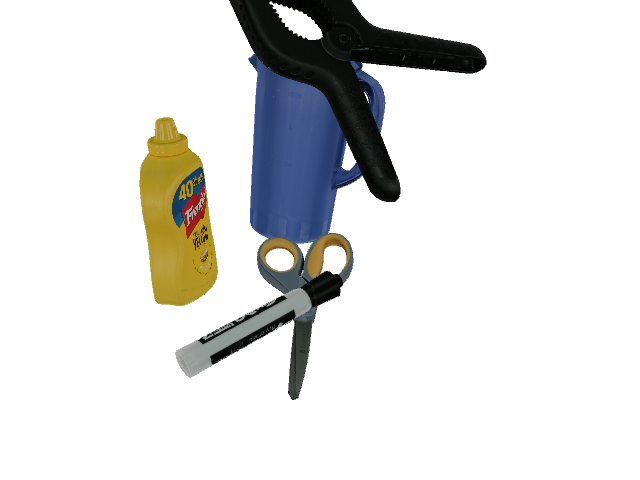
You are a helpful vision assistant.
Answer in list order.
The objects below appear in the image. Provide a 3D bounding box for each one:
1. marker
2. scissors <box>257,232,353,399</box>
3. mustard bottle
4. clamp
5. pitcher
[{"bbox_3d":[-0.036,0.051,0.682,0.121,0.020,0.020,-27,12,-24],"label":"marker"},{"bbox_3d":[-0.030,0.055,0.924,0.096,0.016,0.201,13,41,15],"label":"scissors"},{"bbox_3d":[-0.151,-0.035,1.117,0.058,0.192,0.096,5,25,21],"label":"mustard bottle"},{"bbox_3d":[0.012,-0.133,0.801,0.210,0.164,0.036,30,-30,-6],"label":"clamp"},{"bbox_3d":[-0.017,-0.121,1.370,0.144,0.243,0.149,-2,25,-22],"label":"pitcher"}]
